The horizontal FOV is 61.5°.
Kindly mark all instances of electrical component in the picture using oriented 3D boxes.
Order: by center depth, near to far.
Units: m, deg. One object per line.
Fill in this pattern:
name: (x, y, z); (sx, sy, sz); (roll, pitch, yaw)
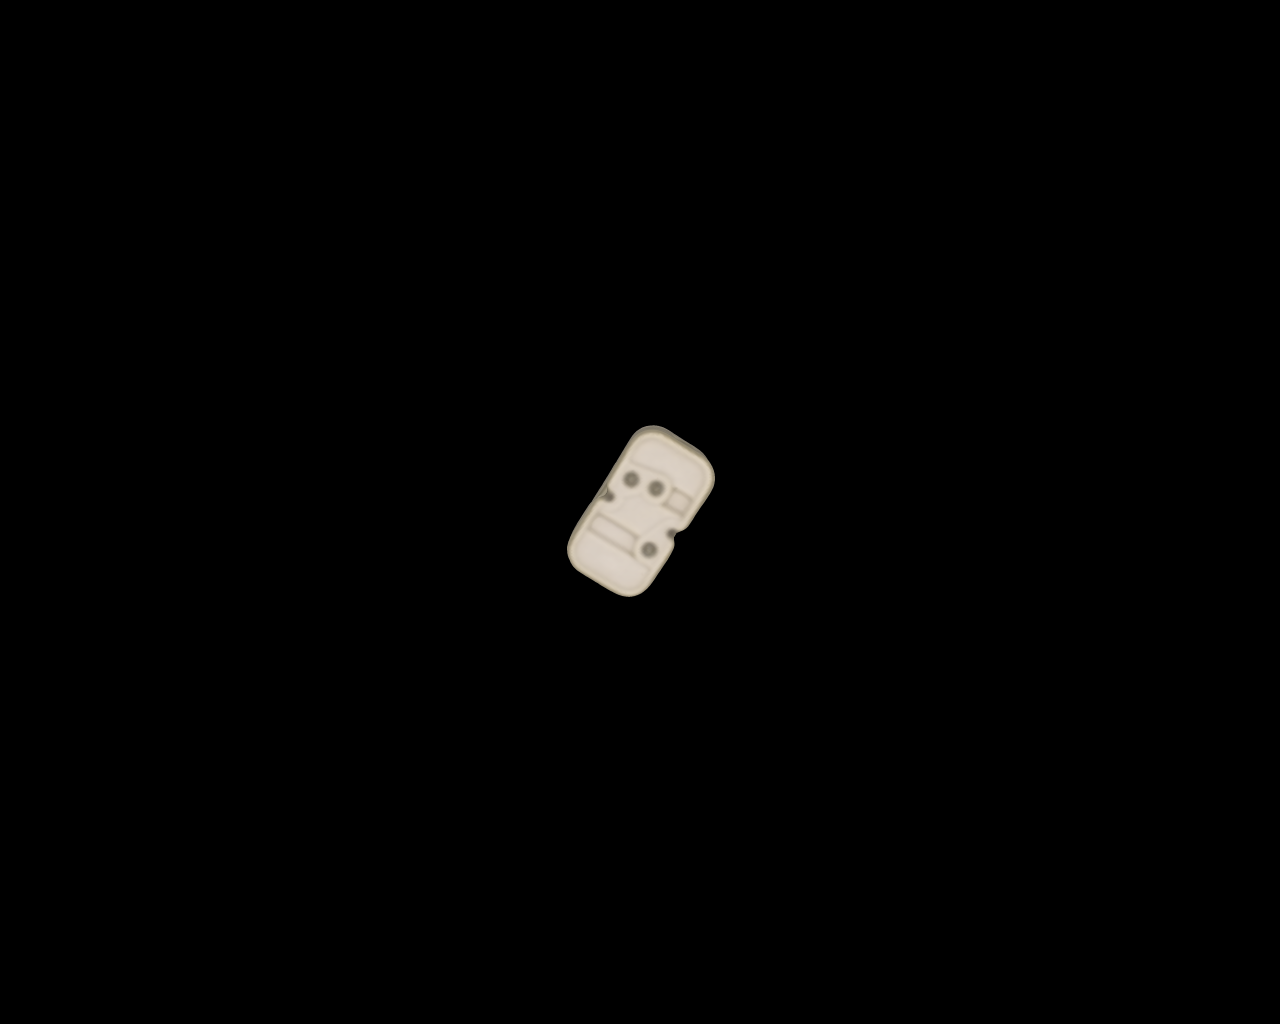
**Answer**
electrical component: (0.001, -0.003, 0.650); (0.054, 0.095, 0.059); (31, 8, -5)
